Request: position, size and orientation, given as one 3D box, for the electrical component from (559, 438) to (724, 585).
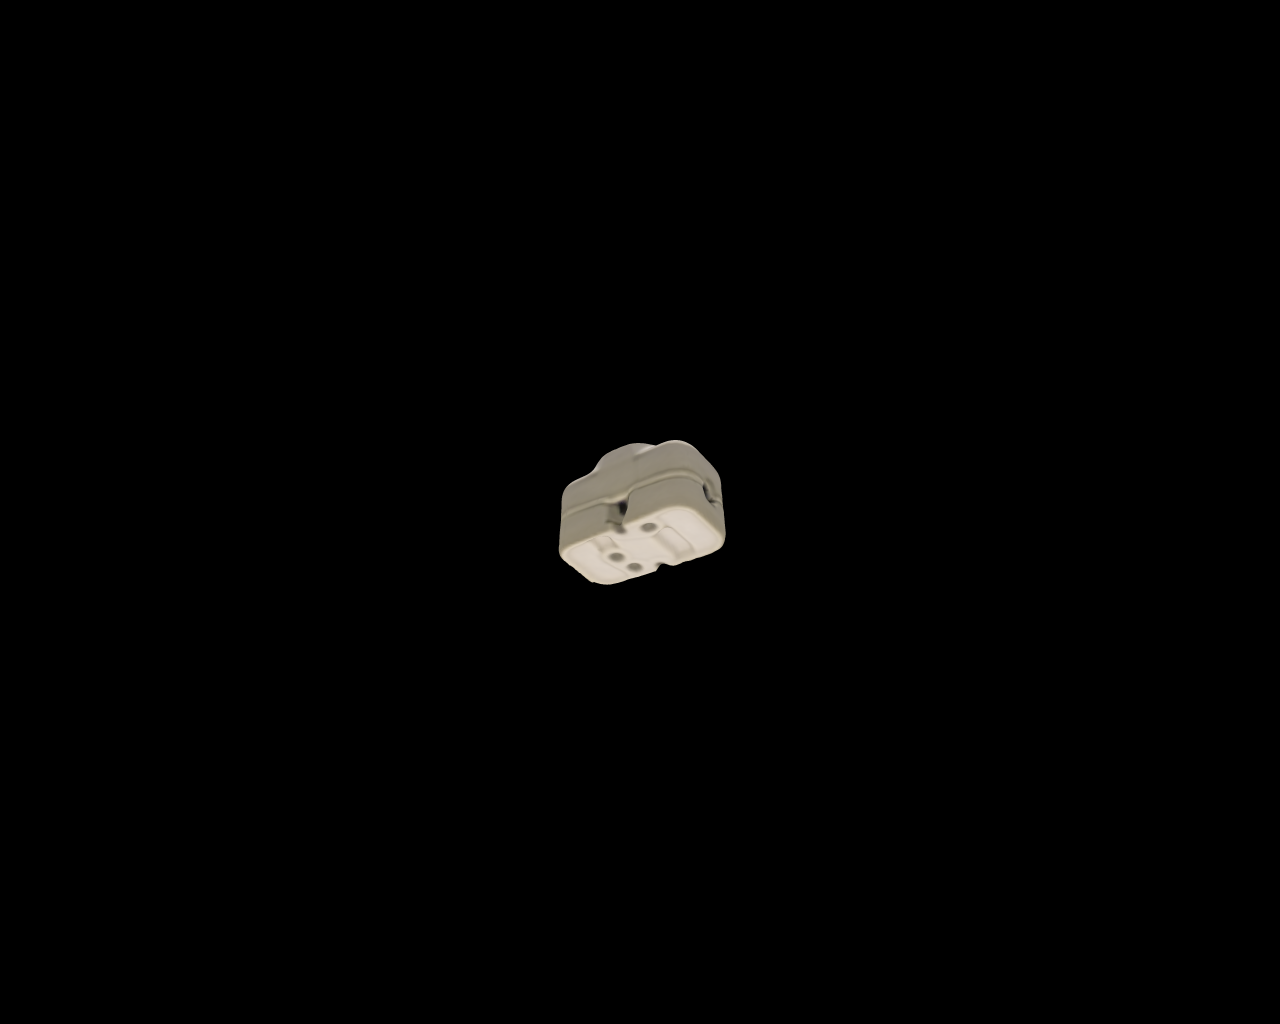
[{"bbox_3d":[0.001,-0.003,0.650,0.095,0.059,0.053,-21,-40,26],"label":"electrical component"}]
